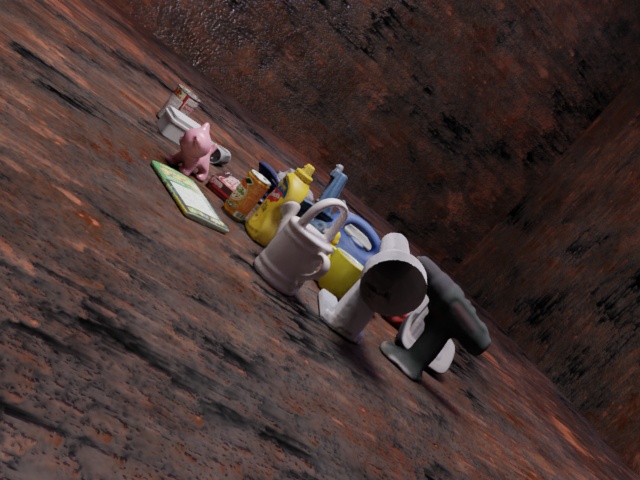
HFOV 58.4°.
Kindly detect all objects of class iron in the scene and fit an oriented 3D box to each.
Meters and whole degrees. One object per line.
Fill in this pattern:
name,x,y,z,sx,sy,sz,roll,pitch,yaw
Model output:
iron,0.107,0.012,1.620,0.259,0.141,0.118,39,10,-9

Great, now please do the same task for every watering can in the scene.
watering can,-0.030,-0.005,1.057,0.172,0.194,0.101,45,11,19

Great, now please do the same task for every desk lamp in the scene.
desk lamp,0.099,0.088,1.084,0.118,0.213,0.203,38,11,-14

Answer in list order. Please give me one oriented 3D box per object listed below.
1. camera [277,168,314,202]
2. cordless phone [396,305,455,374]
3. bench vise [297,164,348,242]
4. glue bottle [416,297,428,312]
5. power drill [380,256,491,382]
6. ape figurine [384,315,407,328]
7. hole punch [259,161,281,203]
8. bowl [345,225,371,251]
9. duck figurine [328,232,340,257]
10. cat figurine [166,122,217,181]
camera,-0.091,-0.162,1.735,0.143,0.100,0.136,37,11,-21
cordless phone,0.278,0.204,1.326,0.148,0.185,0.094,38,11,-14
bench vise,0.011,-0.070,1.400,0.122,0.219,0.206,27,17,-52
glue bottle,0.266,0.157,1.511,0.037,0.173,0.078,35,12,-29
power drill,0.226,0.178,1.187,0.229,0.208,0.076,42,10,3
ape figurine,0.204,0.170,1.459,0.076,0.092,0.077,36,11,-24
hole punch,-0.135,-0.146,1.541,0.108,0.091,0.101,47,12,30
bowl,0.101,0.012,1.781,0.168,0.074,0.167,40,11,-8
duck figurine,0.013,0.005,1.468,0.077,0.086,0.105,45,11,22
cat figurine,-0.259,-0.194,1.219,0.067,0.117,0.128,43,11,13
